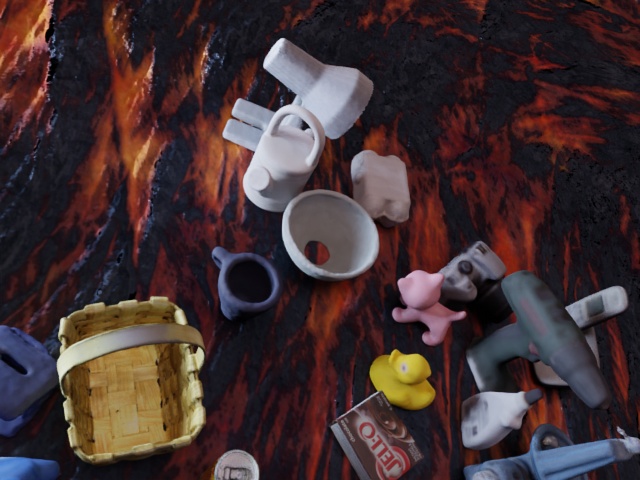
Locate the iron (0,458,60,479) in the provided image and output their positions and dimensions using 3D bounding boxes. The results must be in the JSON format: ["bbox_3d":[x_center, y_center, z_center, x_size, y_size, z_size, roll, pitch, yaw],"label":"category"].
[{"bbox_3d":[-0.393,0.265,0.546,0.259,0.141,0.118,4,58,-22],"label":"iron"}]

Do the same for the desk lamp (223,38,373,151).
[{"bbox_3d":[-0.039,-0.232,0.981,0.203,0.213,0.118,21,53,-11],"label":"desk lamp"}]

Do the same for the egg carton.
[{"bbox_3d":[0.108,-0.096,1.053,0.107,0.069,0.150,9,56,-19],"label":"egg carton"}]

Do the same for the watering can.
[{"bbox_3d":[-0.054,-0.132,0.922,0.101,0.194,0.173,21,53,-11],"label":"watering can"}]

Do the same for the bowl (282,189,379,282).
[{"bbox_3d":[0.009,0.003,0.940,0.168,0.074,0.167,12,55,-17],"label":"bowl"}]

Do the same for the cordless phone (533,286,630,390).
[{"bbox_3d":[0.444,0.164,0.965,0.094,0.185,0.147,15,54,-15],"label":"cordless phone"}]

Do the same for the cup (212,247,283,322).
[{"bbox_3d":[-0.119,0.070,0.826,0.117,0.095,0.092,43,52,6],"label":"cup"}]

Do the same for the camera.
[{"bbox_3d":[0.278,0.082,0.996,0.136,0.100,0.143,47,53,9],"label":"camera"}]

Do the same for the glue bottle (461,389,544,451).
[{"bbox_3d":[0.266,0.251,0.836,0.037,0.173,0.078,17,54,-14],"label":"glue bottle"}]

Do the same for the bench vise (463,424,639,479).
[{"bbox_3d":[0.319,0.324,0.783,0.208,0.219,0.121,-18,68,-32],"label":"bench vise"}]

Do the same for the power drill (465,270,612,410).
[{"bbox_3d":[0.324,0.175,0.889,0.076,0.208,0.229,-4,61,-26],"label":"power drill"}]

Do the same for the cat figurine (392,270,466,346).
[{"bbox_3d":[0.175,0.099,0.927,0.128,0.117,0.067,34,52,0],"label":"cat figurine"}]

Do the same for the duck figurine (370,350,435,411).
[{"bbox_3d":[0.136,0.205,0.861,0.104,0.086,0.078,37,52,2],"label":"duck figurine"}]

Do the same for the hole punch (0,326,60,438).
[{"bbox_3d":[-0.363,0.154,0.663,0.108,0.091,0.101,36,52,1],"label":"hole punch"}]
